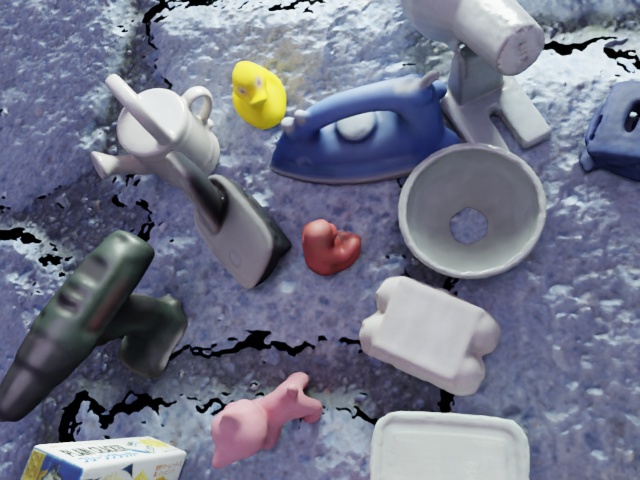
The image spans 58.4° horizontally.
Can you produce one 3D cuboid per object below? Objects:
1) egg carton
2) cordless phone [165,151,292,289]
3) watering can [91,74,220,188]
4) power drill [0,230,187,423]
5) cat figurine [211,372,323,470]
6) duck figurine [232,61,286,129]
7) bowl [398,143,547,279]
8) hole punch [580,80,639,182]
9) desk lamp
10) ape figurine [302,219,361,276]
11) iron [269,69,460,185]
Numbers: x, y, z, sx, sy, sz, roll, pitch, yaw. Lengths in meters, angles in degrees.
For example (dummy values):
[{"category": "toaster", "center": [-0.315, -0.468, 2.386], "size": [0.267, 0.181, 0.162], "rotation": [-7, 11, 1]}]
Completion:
[{"category": "egg carton", "center": [0.126, 0.108, 0.665], "size": [0.150, 0.069, 0.107], "rotation": [21, 80, 19]}, {"category": "cordless phone", "center": [-0.121, -0.026, 0.703], "size": [0.094, 0.185, 0.147], "rotation": [-44, 69, -2]}, {"category": "watering can", "center": [-0.220, -0.142, 0.757], "size": [0.100, 0.194, 0.173], "rotation": [26, 82, 20]}, {"category": "power drill", "center": [-0.252, 0.109, 0.682], "size": [0.075, 0.209, 0.230], "rotation": [23, 80, 19]}, {"category": "cat figurine", "center": [-0.070, 0.205, 0.658], "size": [0.128, 0.118, 0.067], "rotation": [-35, 69, 2]}, {"category": "duck figurine", "center": [-0.096, -0.217, 0.806], "size": [0.077, 0.086, 0.104], "rotation": [-27, 69, 5]}, {"category": "bowl", "center": [0.180, -0.028, 0.689], "size": [0.167, 0.075, 0.167], "rotation": [-4, 73, 13]}, {"category": "hole punch", "center": [0.368, -0.130, 0.664], "size": [0.101, 0.091, 0.109], "rotation": [23, 81, 19]}, {"category": "desk lamp", "center": [0.191, -0.223, 0.670], "size": [0.118, 0.214, 0.203], "rotation": [-29, 69, 4]}, {"category": "ape figurine", "center": [0.007, 0.003, 0.713], "size": [0.077, 0.092, 0.076], "rotation": [42, 87, 21]}, {"category": "iron", "center": [0.039, -0.145, 0.722], "size": [0.258, 0.142, 0.118], "rotation": [-13, 71, 10]}]
